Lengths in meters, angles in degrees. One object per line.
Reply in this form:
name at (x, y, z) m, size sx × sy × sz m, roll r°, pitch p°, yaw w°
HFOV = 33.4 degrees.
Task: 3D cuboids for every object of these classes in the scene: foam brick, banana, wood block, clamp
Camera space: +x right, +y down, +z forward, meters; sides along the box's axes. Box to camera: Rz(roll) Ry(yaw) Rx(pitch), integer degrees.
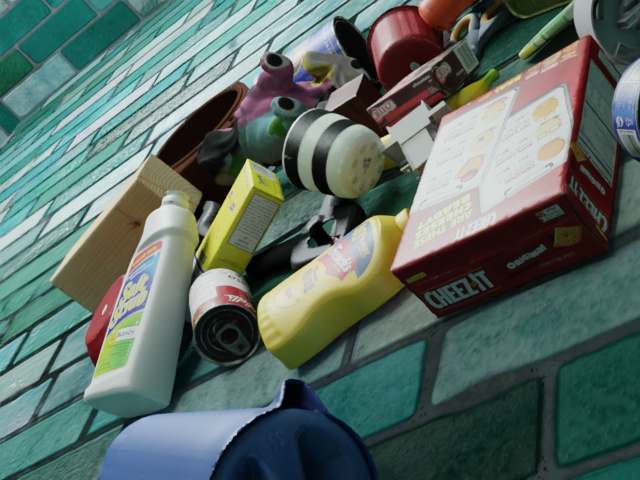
foam brick at (0.050, -0.138, 1.211) m, size 0.053 × 0.078 × 0.051 m, roll -28°, pitch 25°, yaw 32°
banana at (0.106, -0.112, 1.128) m, size 0.198 × 0.037 × 0.069 m, roll -29°, pitch 7°, yaw 30°
wood block at (-0.262, -0.003, 1.444) m, size 0.206 × 0.090 × 0.090 m, roll -45°, pitch 14°, yaw 24°
clamp at (-0.007, 0.001, 1.114) m, size 0.164 × 0.036 × 0.210 m, roll -45°, pitch 18°, yaw 3°
clamp at (-0.154, -0.007, 1.382) m, size 0.120 × 0.039 × 0.171 m, roll -30°, pitch 26°, yaw 30°

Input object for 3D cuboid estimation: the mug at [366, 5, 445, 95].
mug at (0.100, -0.206, 1.249) m, size 0.081 × 0.093 × 0.117 m, roll -95°, pitch 23°, yaw -57°

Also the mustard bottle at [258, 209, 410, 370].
mustard bottle at (0.031, 0.032, 0.963) m, size 0.192 × 0.058 × 0.096 m, roll -37°, pitch 24°, yaw 16°

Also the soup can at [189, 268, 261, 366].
soup can at (-0.099, 0.077, 1.097) m, size 0.068 × 0.068 × 0.102 m, roll -41°, pitch 21°, yaw 7°

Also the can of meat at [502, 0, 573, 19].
can of meat at (0.256, -0.299, 1.171) m, size 0.102 × 0.057 × 0.083 m, roll -11°, pitch 37°, yaw 54°

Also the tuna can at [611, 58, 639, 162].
tuna can at (0.253, -0.094, 0.764) m, size 0.086 × 0.086 × 0.034 m, roll -47°, pitch 20°, yaw -8°

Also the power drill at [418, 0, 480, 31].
power drill at (0.192, -0.330, 1.243) m, size 0.185 × 0.057 × 0.187 m, roll -47°, pitch 1°, yaw 19°

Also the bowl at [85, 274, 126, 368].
bowl at (-0.232, 0.094, 1.264) m, size 0.162 × 0.055 × 0.162 m, roll -51°, pitch 20°, yaw 26°

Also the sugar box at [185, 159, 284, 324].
sugar box at (-0.102, 0.005, 1.190) m, size 0.176 × 0.048 × 0.093 m, roll -57°, pitch 18°, yaw 16°

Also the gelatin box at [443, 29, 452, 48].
gelatin box at (0.119, -0.239, 1.335) m, size 0.089 × 0.030 × 0.073 m, roll -43°, pitch 22°, yaw 5°

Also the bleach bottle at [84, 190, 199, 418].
bleach bottle at (-0.185, 0.062, 1.170) m, size 0.103 × 0.068 × 0.250 m, roll -21°, pitch 51°, yaw 44°

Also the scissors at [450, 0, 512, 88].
scissors at (0.188, -0.225, 1.209) m, size 0.096 × 0.016 × 0.201 m, roll -36°, pitch 23°, yaw 19°

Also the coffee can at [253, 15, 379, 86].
coffee can at (-0.003, -0.213, 1.403) m, size 0.140 × 0.102 × 0.102 m, roll -32°, pitch 24°, yaw 26°

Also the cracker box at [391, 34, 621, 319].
cracker box at (0.160, -0.052, 0.873) m, size 0.164 × 0.072 × 0.213 m, roll -27°, pitch 28°, yaw 38°

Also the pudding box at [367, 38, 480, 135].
pudding box at (0.111, -0.162, 1.127) m, size 0.090 × 0.039 × 0.113 m, roll -29°, pitch 7°, yaw 36°

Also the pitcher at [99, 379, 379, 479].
pitcher at (-0.075, 0.196, 0.782) m, size 0.149 × 0.145 × 0.243 m, roll -42°, pitch 15°, yaw -28°
